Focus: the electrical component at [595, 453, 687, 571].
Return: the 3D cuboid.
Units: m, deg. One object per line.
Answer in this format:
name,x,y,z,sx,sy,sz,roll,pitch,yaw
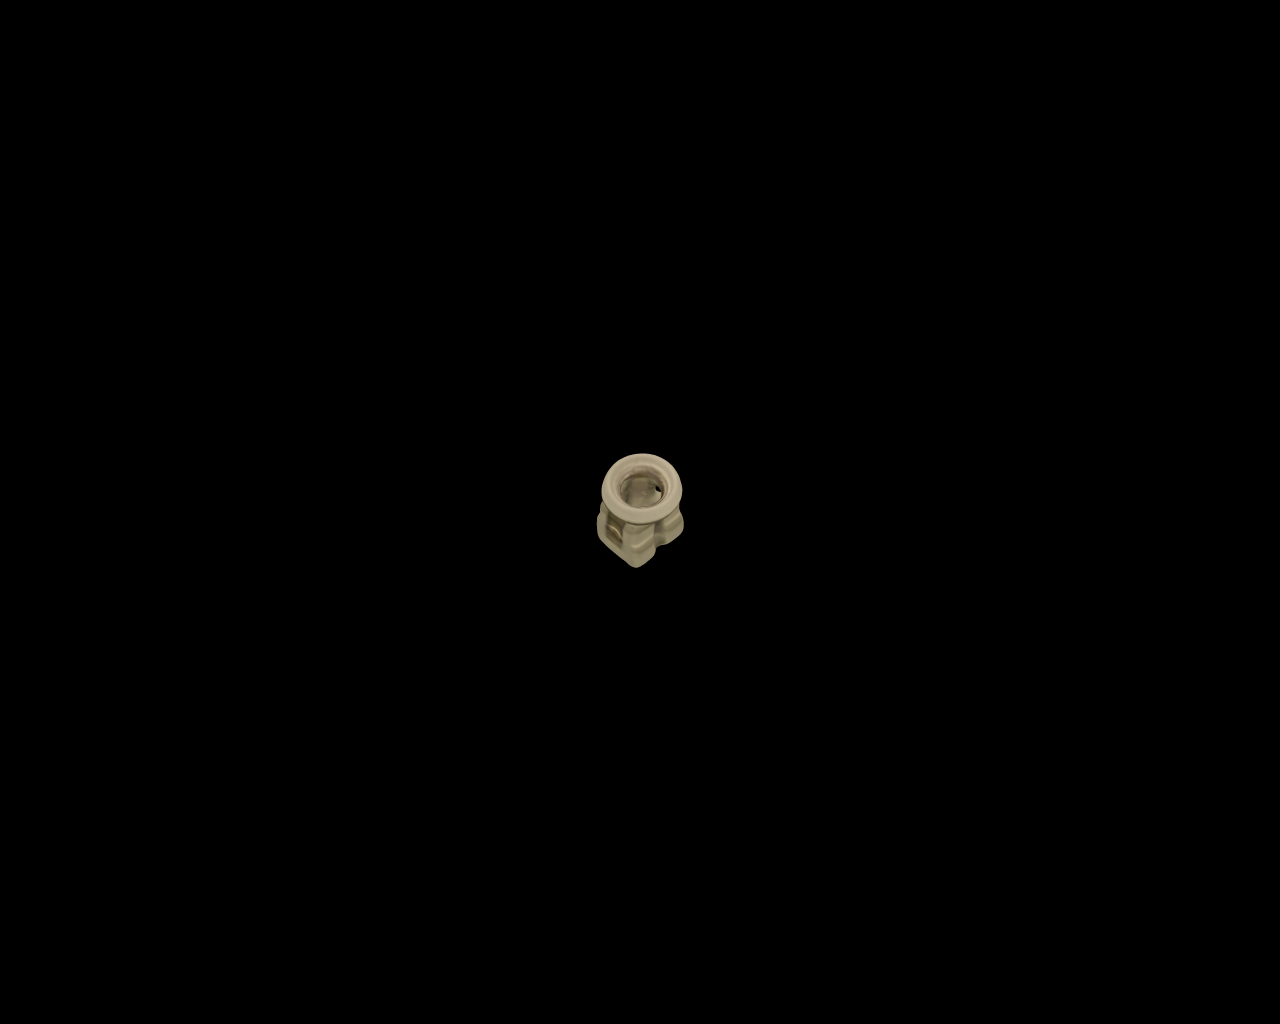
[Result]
electrical component,0.001,-0.003,0.650,0.048,0.055,0.066,39,63,25
